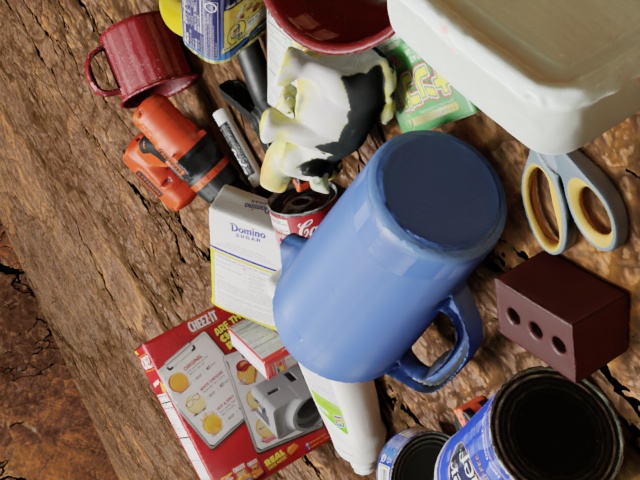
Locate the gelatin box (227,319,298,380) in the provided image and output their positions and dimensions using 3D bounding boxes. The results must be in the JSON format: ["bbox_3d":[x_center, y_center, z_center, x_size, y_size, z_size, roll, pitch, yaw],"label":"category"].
[{"bbox_3d":[-0.054,0.116,1.239,0.089,0.073,0.030,35,145,47],"label":"gelatin box"}]

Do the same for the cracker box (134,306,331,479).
[{"bbox_3d":[-0.106,0.189,1.311,0.214,0.164,0.072,62,155,1],"label":"cracker box"}]

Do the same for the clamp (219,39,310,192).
[{"bbox_3d":[-0.049,-0.127,1.017,0.171,0.039,0.120,53,162,25],"label":"clamp"}]

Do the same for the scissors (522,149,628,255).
[{"bbox_3d":[0.154,-0.073,0.680,0.096,0.016,0.202,30,141,49],"label":"scissors"}]

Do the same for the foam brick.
[{"bbox_3d":[0.167,0.052,0.737,0.078,0.051,0.053,35,144,48],"label":"foam brick"}]

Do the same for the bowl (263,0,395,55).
[{"bbox_3d":[0.030,-0.202,0.704,0.162,0.055,0.162,5,98,40],"label":"bowl"}]

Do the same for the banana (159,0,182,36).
[{"bbox_3d":[-0.121,-0.232,1.057,0.198,0.037,0.069,25,136,55],"label":"banana"}]

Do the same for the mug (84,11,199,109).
[{"bbox_3d":[-0.201,-0.195,1.171,0.081,0.117,0.093,68,161,1],"label":"mug"}]

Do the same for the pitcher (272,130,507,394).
[{"bbox_3d":[0.060,0.024,0.850,0.243,0.149,0.145,123,152,-60],"label":"pitcher"}]

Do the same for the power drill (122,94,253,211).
[{"bbox_3d":[-0.153,-0.080,1.234,0.184,0.057,0.188,49,161,-11],"label":"power drill"}]

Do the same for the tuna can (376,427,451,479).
[{"bbox_3d":[0.097,0.223,1.020,0.034,0.086,0.086,3,117,65],"label":"tuna can"}]

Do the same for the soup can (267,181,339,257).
[{"bbox_3d":[-0.007,0.001,1.026,0.069,0.068,0.102,31,142,51],"label":"soup can"}]

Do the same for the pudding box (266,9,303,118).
[{"bbox_3d":[-0.008,-0.142,0.916,0.090,0.039,0.113,47,150,32],"label":"pudding box"}]

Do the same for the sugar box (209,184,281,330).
[{"bbox_3d":[-0.072,0.022,1.171,0.093,0.048,0.176,21,141,11],"label":"sugar box"}]

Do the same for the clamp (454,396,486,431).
[{"bbox_3d":[0.171,0.241,0.947,0.210,0.036,0.165,63,157,7],"label":"clamp"}]

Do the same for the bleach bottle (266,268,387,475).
[{"bbox_3d":[0.018,0.146,1.138,0.103,0.068,0.251,32,144,52],"label":"bleach bottle"}]

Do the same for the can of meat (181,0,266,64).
[{"bbox_3d":[-0.072,-0.209,0.898,0.057,0.102,0.084,37,152,18],"label":"can of meat"}]

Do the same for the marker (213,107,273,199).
[{"bbox_3d":[-0.079,-0.087,1.145,0.121,0.020,0.020,61,157,5],"label":"marker"}]

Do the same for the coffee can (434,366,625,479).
[{"bbox_3d":[0.156,0.169,0.820,0.103,0.102,0.140,55,155,18],"label":"coffee can"}]
